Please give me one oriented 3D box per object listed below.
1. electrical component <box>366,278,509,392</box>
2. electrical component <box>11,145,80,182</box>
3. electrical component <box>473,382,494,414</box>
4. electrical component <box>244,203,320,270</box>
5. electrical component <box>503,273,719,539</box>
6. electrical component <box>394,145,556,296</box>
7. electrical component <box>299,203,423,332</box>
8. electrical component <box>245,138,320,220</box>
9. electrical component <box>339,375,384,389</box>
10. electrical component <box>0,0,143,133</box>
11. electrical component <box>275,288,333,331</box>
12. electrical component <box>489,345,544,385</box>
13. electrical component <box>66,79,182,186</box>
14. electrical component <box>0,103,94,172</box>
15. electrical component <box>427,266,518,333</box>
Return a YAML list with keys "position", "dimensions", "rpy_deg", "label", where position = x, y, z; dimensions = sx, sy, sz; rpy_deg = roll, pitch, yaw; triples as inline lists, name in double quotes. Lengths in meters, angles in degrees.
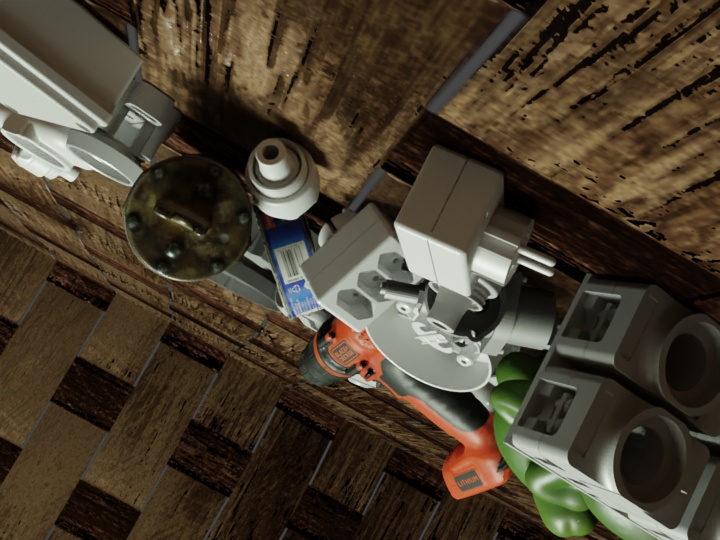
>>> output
- position: [0.057, 0.038, 0.753]
  dimensions: [0.099, 0.064, 0.099]
  rpy_deg: [34, 162, 12]
  label: "electrical component"
- position: [-0.302, -0.109, 1.046]
  dimensions: [0.062, 0.043, 0.043]
  rpy_deg: [35, 168, -36]
  label: "electrical component"
- position: [0.131, 0.106, 0.924]
  dimensions: [0.095, 0.053, 0.059]
  rpy_deg: [37, 167, -36]
  label: "electrical component"
- position: [-0.068, -0.022, 0.866]
  dimensions: [0.081, 0.042, 0.064]
  rpy_deg: [37, 170, -33]
  label: "electrical component"
- position: [0.185, 0.096, 0.602]
  dimensions: [0.186, 0.105, 0.060]
  rpy_deg: [34, 168, -26]
  label: "electrical component"
- position: [0.064, -0.016, 0.548]
  dimensions: [0.076, 0.047, 0.083]
  rpy_deg: [24, 169, 13]
  label: "electrical component"
- position: [-0.004, -0.013, 0.707]
  dimensions: [0.047, 0.066, 0.076]
  rpy_deg: [39, -166, -43]
  label: "electrical component"
- position: [-0.048, -0.058, 0.643]
  dimensions: [0.043, 0.043, 0.062]
  rpy_deg: [26, 167, 13]
  label: "electrical component"
- position: [0.008, 0.069, 0.996]
  dimensions: [0.051, 0.080, 0.080]
  rpy_deg: [21, 167, 16]
  label: "electrical component"
- position: [-0.204, -0.137, 0.632]
  dimensions: [0.109, 0.056, 0.109]
  rpy_deg: [18, 165, 43]
  label: "electrical component"
- position: [-0.038, 0.023, 0.957]
  dimensions: [0.057, 0.058, 0.078]
  rpy_deg: [31, 169, -30]
  label: "electrical component"
- position: [0.129, 0.081, 0.840]
  dimensions: [0.081, 0.043, 0.043]
  rpy_deg: [36, 167, -37]
  label: "electrical component"
- position: [-0.161, -0.094, 0.726]
  dimensions: [0.058, 0.057, 0.078]
  rpy_deg: [34, 168, -27]
  label: "electrical component"
- position: [-0.223, -0.112, 0.789]
  dimensions: [0.095, 0.059, 0.054]
  rpy_deg: [21, 167, 34]
  label: "electrical component"
- position: [0.060, 0.005, 0.614]
  dimensions: [0.048, 0.062, 0.048]
  rpy_deg: [27, 169, 6]
  label: "electrical component"
